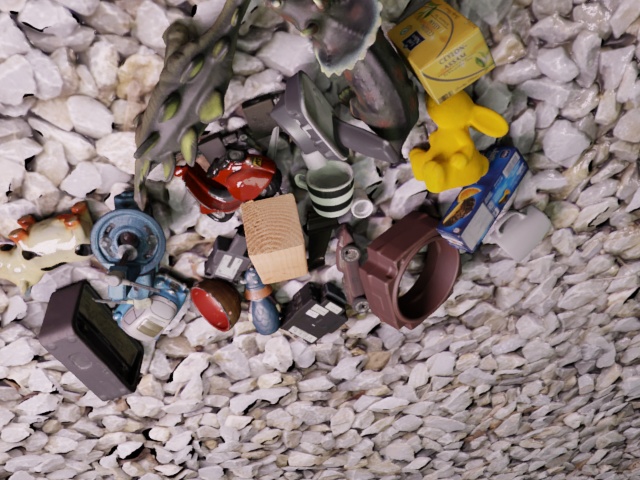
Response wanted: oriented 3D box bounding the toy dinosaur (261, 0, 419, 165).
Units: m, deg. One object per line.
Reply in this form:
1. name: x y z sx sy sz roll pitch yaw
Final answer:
1. toy dinosaur: 0.082 -0.230 0.798 0.131 0.192 0.404 -32 125 14

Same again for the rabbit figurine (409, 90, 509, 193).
1. rabbit figurine: 0.233 -0.181 0.918 0.162 0.122 0.173 -11 109 5

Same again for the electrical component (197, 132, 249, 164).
1. electrical component: -0.173 -0.146 0.911 0.094 0.021 0.063 -21 127 11

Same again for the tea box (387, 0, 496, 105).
1. tea box: 0.173 -0.282 0.790 0.098 0.170 0.068 -33 127 12

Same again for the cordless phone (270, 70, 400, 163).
1. cordless phone: 0.027 -0.171 0.808 0.088 0.184 0.146 -53 135 -7

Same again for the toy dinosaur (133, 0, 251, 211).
1. toy dinosaur: -0.178 -0.213 0.752 0.105 0.199 0.471 17 123 -27

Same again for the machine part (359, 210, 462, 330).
1. machine part: 0.184 0.062 1.052 0.201 0.087 0.200 -37 131 -23

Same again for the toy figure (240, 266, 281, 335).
1. toy figure: -0.123 0.120 1.093 0.064 0.058 0.154 -31 116 -38

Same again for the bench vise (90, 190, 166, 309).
1. bench vise: -0.322 0.041 0.900 0.129 0.241 0.223 9 108 -13

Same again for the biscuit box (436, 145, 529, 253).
1. biscuit box: 0.299 -0.078 0.984 0.059 0.063 0.202 41 79 -35

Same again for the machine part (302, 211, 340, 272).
1. machine part: -0.002 -0.003 1.035 0.084 0.039 0.138 -19 136 -35

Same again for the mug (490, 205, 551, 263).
1. mug: 0.407 -0.025 1.096 0.107 0.081 0.109 -45 118 8

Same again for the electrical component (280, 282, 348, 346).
1. electrical component: -0.008 0.154 1.152 0.134 0.058 0.114 -42 126 19

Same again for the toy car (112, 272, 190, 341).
1. toy car: -0.329 0.143 1.049 0.161 0.103 0.109 -38 126 19

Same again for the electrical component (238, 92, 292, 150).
1. electrical component: -0.088 -0.193 0.881 0.102 0.045 0.078 -15 130 0

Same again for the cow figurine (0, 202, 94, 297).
1. cow figurine: -0.481 0.021 0.940 0.195 0.086 0.127 -16 122 0

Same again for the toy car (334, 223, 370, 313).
1. toy car: 0.061 0.057 1.072 0.053 0.089 0.201 -13 128 3

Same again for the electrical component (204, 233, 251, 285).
1. electrical component: -0.170 0.025 1.026 0.075 0.048 0.119 15 122 -22

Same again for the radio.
1. radio: -0.440 0.204 1.051 0.073 0.131 0.229 -21 128 7

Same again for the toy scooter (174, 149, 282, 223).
1. toy scooter: -0.160 -0.098 0.882 0.184 0.075 0.135 -25 132 36
